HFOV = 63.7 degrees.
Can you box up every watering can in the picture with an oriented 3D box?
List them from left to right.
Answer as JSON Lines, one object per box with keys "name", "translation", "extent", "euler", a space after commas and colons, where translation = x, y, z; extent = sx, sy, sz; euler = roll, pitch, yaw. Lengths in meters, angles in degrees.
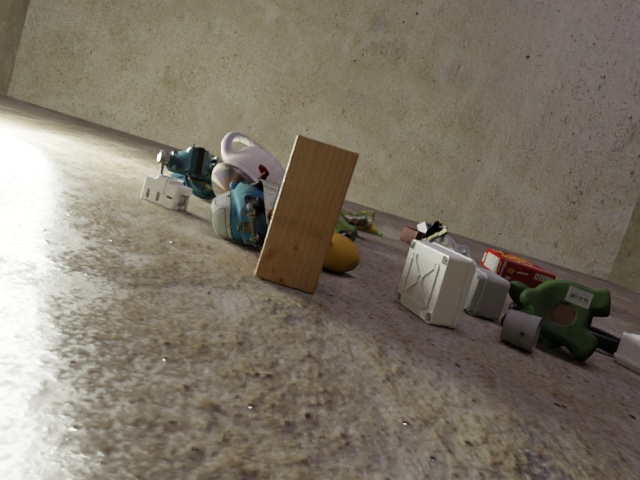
{"name": "watering can", "translation": [-0.127, -0.117, 1.255], "extent": [0.347, 0.102, 0.228], "euler": [49, 36, -4]}

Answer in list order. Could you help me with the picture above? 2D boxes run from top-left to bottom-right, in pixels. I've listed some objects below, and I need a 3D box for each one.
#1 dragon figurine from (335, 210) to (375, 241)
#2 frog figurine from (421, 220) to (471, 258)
{"name": "dragon figurine", "translation": [0.004, -0.073, 1.443], "extent": [0.411, 0.120, 0.246], "euler": [-5, 29, -47]}
{"name": "frog figurine", "translation": [0.385, 0.035, 1.570], "extent": [0.158, 0.123, 0.137], "euler": [53, -10, -12]}
